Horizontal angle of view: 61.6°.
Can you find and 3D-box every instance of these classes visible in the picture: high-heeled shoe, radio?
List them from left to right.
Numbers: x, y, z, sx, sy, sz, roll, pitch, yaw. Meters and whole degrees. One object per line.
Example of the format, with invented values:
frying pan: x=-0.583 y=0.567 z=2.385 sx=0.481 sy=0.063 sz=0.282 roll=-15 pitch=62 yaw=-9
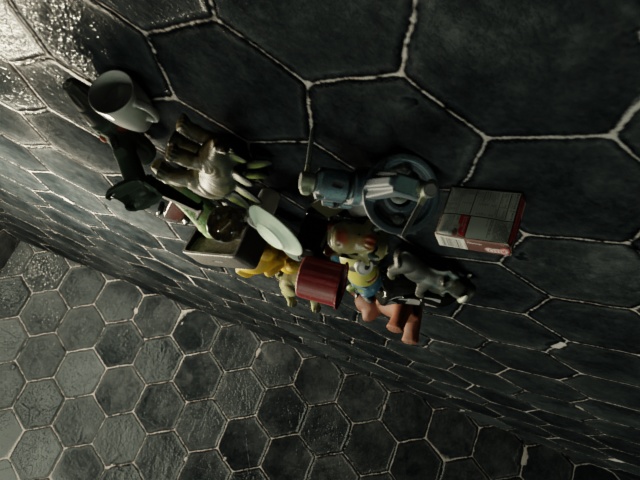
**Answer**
radio: x=-0.225 y=-0.004 z=1.311 sx=0.230 sy=0.131 sz=0.073 roll=3 pitch=153 yaw=44
high-heeled shoe: x=0.223 y=0.113 z=1.271 sx=0.145 sy=0.086 sz=0.249 roll=-5 pitch=-174 yaw=-15

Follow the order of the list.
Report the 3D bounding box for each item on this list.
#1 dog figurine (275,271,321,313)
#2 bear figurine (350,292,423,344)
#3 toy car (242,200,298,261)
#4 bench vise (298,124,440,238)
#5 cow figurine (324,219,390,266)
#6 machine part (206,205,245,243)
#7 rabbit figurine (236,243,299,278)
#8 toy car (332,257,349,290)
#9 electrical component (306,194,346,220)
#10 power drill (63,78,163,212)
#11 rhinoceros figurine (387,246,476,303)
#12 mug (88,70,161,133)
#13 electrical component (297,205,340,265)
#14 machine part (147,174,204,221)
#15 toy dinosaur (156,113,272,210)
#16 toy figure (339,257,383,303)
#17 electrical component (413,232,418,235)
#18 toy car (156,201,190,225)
dog figurine: x=-0.023 y=0.099 z=1.430 sx=0.172 sy=0.121 sz=0.190 roll=14 pitch=151 yaw=-11
bear figurine: x=0.163 y=0.187 z=1.401 sx=0.196 sy=0.132 sz=0.120 roll=-1 pitch=148 yaw=37
toy car: x=-0.087 y=-0.017 z=1.199 sx=0.202 sy=0.056 sz=0.073 roll=40 pitch=159 yaw=-4
bench vise: x=0.087 y=-0.076 z=0.774 sx=0.223 sy=0.128 sz=0.241 roll=20 pitch=180 yaw=-14
cow figurine: x=0.076 y=0.005 z=1.015 sx=0.127 sy=0.085 sz=0.195 roll=4 pitch=177 yaw=29
machine part: x=-0.197 y=-0.034 z=1.132 sx=0.079 sy=0.079 sz=0.243 roll=26 pitch=177 yaw=-8
rabbit figurine: x=-0.105 y=0.038 z=1.367 sx=0.162 sy=0.122 sz=0.173 roll=-12 pitch=156 yaw=43
toy car: x=0.034 y=0.070 z=1.269 sx=0.109 sy=0.103 sz=0.161 roll=10 pitch=159 yaw=28
electrical component: x=0.014 y=-0.079 z=0.992 sx=0.102 sy=0.045 sz=0.078 roll=30 pitch=137 yaw=-26
power drill: x=-0.377 y=-0.165 z=0.995 sx=0.207 sy=0.086 sz=0.231 roll=61 pitch=-175 yaw=23
rhinoceros figurine: x=0.232 y=0.069 z=1.109 sx=0.190 sy=0.073 sz=0.112 roll=29 pitch=149 yaw=-11
mug: x=-0.322 y=-0.229 z=0.925 sx=0.110 sy=0.080 sz=0.107 roll=14 pitch=171 yaw=11
electrical component: x=-0.002 y=-0.003 z=1.097 sx=0.058 sy=0.115 sz=0.134 roll=19 pitch=158 yaw=16
machine part: x=-0.308 y=-0.090 z=1.121 sx=0.139 sy=0.039 sz=0.084 roll=29 pitch=-160 yaw=-14
toy dinosaur: x=-0.203 y=-0.125 z=1.021 sx=0.198 sy=0.105 sz=0.471 roll=24 pitch=172 yaw=-17
toy figure: x=0.093 y=0.070 z=1.201 sx=0.089 sy=0.082 sz=0.180 roll=10 pitch=148 yaw=21
electrical component: x=0.138 y=-0.035 z=0.998 sx=0.094 sy=0.021 sz=0.063 roll=32 pitch=159 yaw=-27
toy car: x=-0.353 y=-0.091 z=1.342 sx=0.089 sy=0.053 sz=0.202 roll=17 pitch=159 yaw=-18
